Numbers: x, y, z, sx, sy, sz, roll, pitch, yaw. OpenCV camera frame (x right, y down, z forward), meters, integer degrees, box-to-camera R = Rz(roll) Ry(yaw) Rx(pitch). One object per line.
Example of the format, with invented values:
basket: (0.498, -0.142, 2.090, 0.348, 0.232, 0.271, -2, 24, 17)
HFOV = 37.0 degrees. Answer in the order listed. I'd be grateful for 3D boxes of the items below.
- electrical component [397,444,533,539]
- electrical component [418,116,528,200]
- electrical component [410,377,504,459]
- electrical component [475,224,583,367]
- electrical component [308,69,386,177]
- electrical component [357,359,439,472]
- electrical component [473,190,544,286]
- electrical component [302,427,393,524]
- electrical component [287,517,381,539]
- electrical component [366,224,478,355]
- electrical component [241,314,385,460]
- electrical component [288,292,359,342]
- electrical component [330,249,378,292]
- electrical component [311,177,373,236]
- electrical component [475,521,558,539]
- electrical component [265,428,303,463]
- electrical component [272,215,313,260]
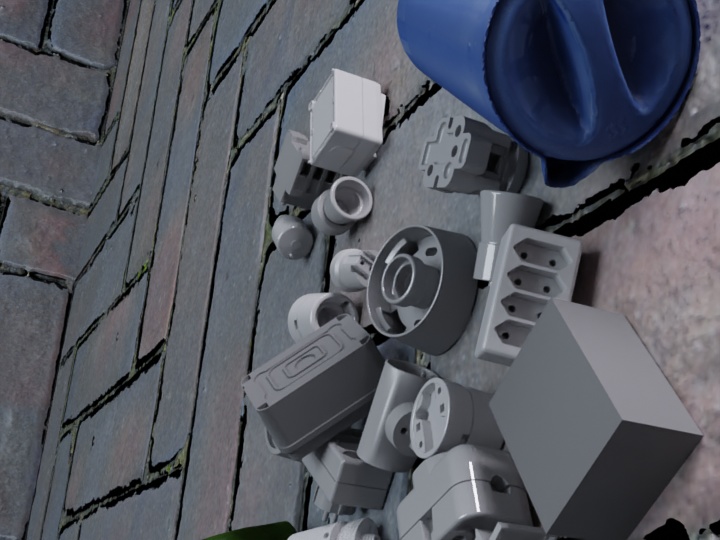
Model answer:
electrical component: (0.065, 0.157, 0.699, 0.095, 0.054, 0.059, -55, 29, 41)
electrical component: (0.086, -0.079, 0.793, 0.078, 0.057, 0.058, 11, 87, 68)
electrical component: (0.068, 0.105, 0.735, 0.055, 0.047, 0.055, -165, 90, -68)
electrical component: (0.105, 0.023, 0.694, 0.075, 0.047, 0.083, 97, -173, -78)
electrical component: (-0.012, -0.149, 1.068, 0.061, 0.061, 0.096, -49, 34, 48)
electrical component: (0.035, 0.116, 0.811, 0.079, 0.044, 0.077, 35, 109, 67)
electrical component: (0.100, -0.020, 0.745, 0.044, 0.044, 0.065, -168, 88, -68)
electrical component: (-0.017, 0.179, 0.895, 0.083, 0.047, 0.075, -142, 68, -66)
electrical component: (-0.017, 0.224, 0.861, 0.081, 0.043, 0.043, -23, 52, 34)
electrical component: (0.052, 0.014, 0.841, 0.099, 0.064, 0.099, -26, 55, 45)
electrical component: (-0.033, 0.097, 0.899, 0.113, 0.057, 0.078, -33, 23, -8)
electrical component: (-0.033, 0.048, 1.009, 0.047, 0.055, 0.055, -13, 65, 62)
electrical component: (0.000, 0.000, 0.978, 0.046, 0.040, 0.040, -4, 73, 62)
electrical component: (-0.019, -0.061, 1.054, 0.055, 0.045, 0.045, 146, 134, -59)
electrical component: (0.089, 0.193, 0.637, 0.081, 0.042, 0.063, -68, 24, 20)
electrical component: (-0.055, 0.126, 1.002, 0.108, 0.060, 0.108, -48, 35, 50)
electrical component: (-0.078, -0.041, 1.190, 0.040, 0.040, 0.078, -68, 23, 18)
